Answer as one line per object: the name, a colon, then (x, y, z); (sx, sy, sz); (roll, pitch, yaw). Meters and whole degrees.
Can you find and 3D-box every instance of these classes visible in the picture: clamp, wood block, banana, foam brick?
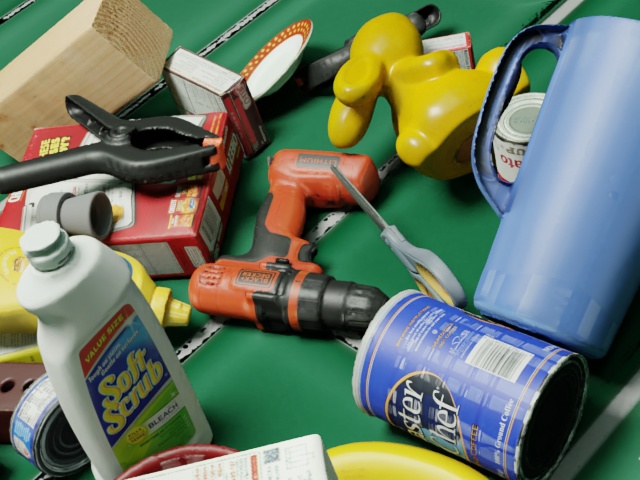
clamp: (0.047, -0.200, 1.116); (0.171, 0.039, 0.120); (-27, 3, 12)
wood block: (-0.262, -0.170, 1.129); (0.206, 0.090, 0.090); (-29, 36, 32)
banana: (0.060, 0.182, 0.774); (0.198, 0.037, 0.069); (0, 67, 21)
clamp: (-0.187, -0.093, 1.008); (0.210, 0.036, 0.164); (1, 36, 11)
foam brick: (-0.256, 0.139, 0.908); (0.078, 0.051, 0.053); (-2, 46, 17)

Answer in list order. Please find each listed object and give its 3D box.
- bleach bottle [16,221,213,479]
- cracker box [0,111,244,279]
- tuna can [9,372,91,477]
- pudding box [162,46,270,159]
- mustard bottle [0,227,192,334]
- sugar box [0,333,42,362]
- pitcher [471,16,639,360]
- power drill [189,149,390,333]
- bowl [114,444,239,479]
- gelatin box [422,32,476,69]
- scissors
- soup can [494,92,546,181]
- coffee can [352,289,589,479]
bleach bottle: (-0.161, 0.088, 0.783); (0.102, 0.251, 0.068); (-35, 46, -17)
cracker box: (-0.194, -0.040, 1.047); (0.214, 0.072, 0.164); (-4, 50, 15)
tuna can: (-0.204, 0.146, 0.859); (0.034, 0.086, 0.086); (27, 59, 35)
pudding box: (-0.110, -0.143, 1.112); (0.114, 0.090, 0.039); (28, 61, 38)
mustard bottle: (-0.207, 0.048, 0.931); (0.191, 0.058, 0.096); (11, 46, -1)
sugar box: (-0.319, 0.097, 0.977); (0.176, 0.048, 0.093); (-16, 45, 6)
pitcher: (0.200, -0.042, 0.817); (0.149, 0.144, 0.243); (19, 85, 50)
power drill: (-0.006, 0.001, 0.957); (0.185, 0.057, 0.187); (7, 48, 19)
bowl: (-0.094, 0.228, 0.762); (0.162, 0.055, 0.162); (-10, 45, 9)
gelatin box: (0.113, -0.165, 1.070); (0.089, 0.073, 0.030); (-10, 44, 10)
scissors: (0.066, -0.002, 0.876); (0.016, 0.096, 0.202); (-34, 74, -9)
soup can: (0.187, -0.069, 0.929); (0.068, 0.102, 0.068); (-9, 44, 9)
coffee can: (0.109, 0.107, 0.781); (0.140, 0.103, 0.102); (21, 56, 33)
